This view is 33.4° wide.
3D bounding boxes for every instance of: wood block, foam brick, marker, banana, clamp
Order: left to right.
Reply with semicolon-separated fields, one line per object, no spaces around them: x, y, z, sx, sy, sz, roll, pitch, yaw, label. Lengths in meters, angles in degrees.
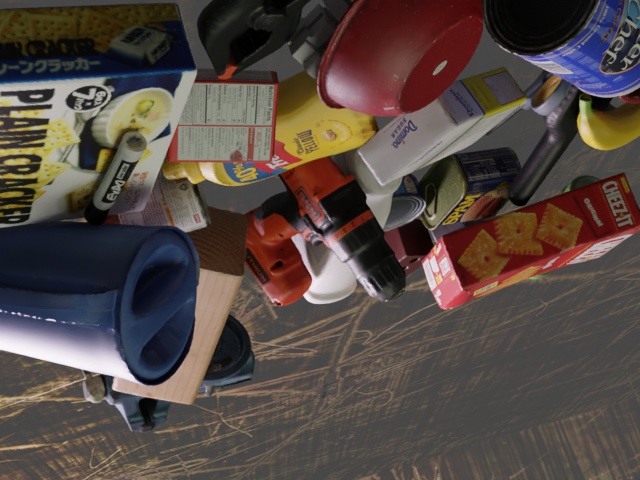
-0.162;-0.045;0.835;0.020;0.020;0.121;-4;155;-30;marker
-0.145;0.067;1.097;0.090;0.091;0.206;13;131;-12;wood block
-0.031;-0.176;0.778;0.120;0.039;0.172;-4;160;-23;clamp
0.094;0.014;1.309;0.052;0.051;0.078;1;152;-40;foam brick
0.271;-0.133;1.089;0.164;0.036;0.210;-32;153;-19;clamp
0.313;-0.130;1.069;0.197;0.037;0.070;-23;144;-41;banana

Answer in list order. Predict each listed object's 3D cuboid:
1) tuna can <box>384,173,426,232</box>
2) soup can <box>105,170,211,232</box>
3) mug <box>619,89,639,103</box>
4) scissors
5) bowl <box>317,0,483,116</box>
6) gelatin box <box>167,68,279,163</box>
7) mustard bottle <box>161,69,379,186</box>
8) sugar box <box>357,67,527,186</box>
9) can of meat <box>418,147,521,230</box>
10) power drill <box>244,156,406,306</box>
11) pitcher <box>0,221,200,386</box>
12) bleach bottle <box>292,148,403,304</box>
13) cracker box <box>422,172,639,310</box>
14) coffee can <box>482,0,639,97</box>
0.072;-0.041;1.186;0.086;0.034;0.086;-15;158;-6;tuna can
-0.159;-0.031;0.988;0.102;0.068;0.068;-17;158;-3;soup can
0.297;-0.186;0.944;0.093;0.081;0.117;-15;158;-6;mug
0.200;-0.127;1.028;0.016;0.096;0.202;30;143;-6;scissors
0.073;-0.149;0.813;0.162;0.055;0.162;-40;161;-17;bowl
-0.080;-0.101;0.866;0.089;0.030;0.073;0;122;-10;gelatin box
-0.048;-0.093;0.934;0.191;0.058;0.096;-19;151;5;mustard bottle
0.113;-0.106;0.962;0.093;0.048;0.175;-38;171;32;sugar box
0.165;-0.059;1.186;0.083;0.057;0.102;-9;157;-25;can of meat
-0.007;0.001;1.056;0.057;0.184;0.188;-29;174;-34;power drill
-0.237;0.042;0.912;0.243;0.145;0.149;6;138;22;pitcher
0.031;-0.029;1.090;0.068;0.102;0.251;-14;159;-23;bleach bottle
0.233;0.007;1.199;0.213;0.072;0.164;-18;170;-6;cracker box
0.211;-0.181;0.863;0.103;0.103;0.140;-32;154;32;coffee can
